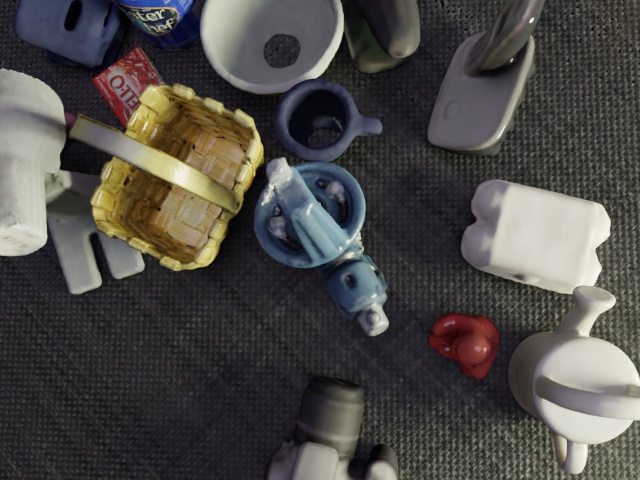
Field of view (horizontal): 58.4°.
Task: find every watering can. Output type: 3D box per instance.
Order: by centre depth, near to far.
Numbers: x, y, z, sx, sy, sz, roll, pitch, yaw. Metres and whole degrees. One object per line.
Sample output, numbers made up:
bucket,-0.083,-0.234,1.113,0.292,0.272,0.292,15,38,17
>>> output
watering can,0.250,0.135,0.553,0.101,0.194,0.173,-15,82,5

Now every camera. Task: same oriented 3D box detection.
camera,0.020,0.225,0.615,0.143,0.101,0.137,12,85,7

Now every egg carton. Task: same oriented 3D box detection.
egg carton,0.236,-0.003,0.633,0.150,0.069,0.107,14,85,7

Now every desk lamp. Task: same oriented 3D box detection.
desk lamp,-0.299,-0.054,0.623,0.118,0.213,0.203,-21,82,4

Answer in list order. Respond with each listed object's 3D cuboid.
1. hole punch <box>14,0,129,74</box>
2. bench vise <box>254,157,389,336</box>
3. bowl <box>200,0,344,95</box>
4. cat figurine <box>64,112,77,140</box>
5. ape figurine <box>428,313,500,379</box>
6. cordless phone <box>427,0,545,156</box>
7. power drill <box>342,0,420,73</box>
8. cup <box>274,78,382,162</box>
hole punch,-0.303,-0.275,0.709,0.101,0.091,0.109,16,86,8
bench vise,0.013,-0.007,0.581,0.207,0.220,0.121,41,89,9
bowl,-0.053,-0.244,0.688,0.167,0.075,0.167,-1,84,6
cat figurine,-0.359,-0.115,0.684,0.067,0.118,0.128,21,86,8
ape figurine,0.160,0.114,0.617,0.076,0.092,0.078,-20,82,4
cordless phone,0.177,-0.172,0.599,0.094,0.185,0.148,17,86,8
power drill,0.059,-0.264,0.610,0.075,0.208,0.229,-16,82,4
cup,0.013,-0.125,0.657,0.117,0.095,0.092,6,84,7
